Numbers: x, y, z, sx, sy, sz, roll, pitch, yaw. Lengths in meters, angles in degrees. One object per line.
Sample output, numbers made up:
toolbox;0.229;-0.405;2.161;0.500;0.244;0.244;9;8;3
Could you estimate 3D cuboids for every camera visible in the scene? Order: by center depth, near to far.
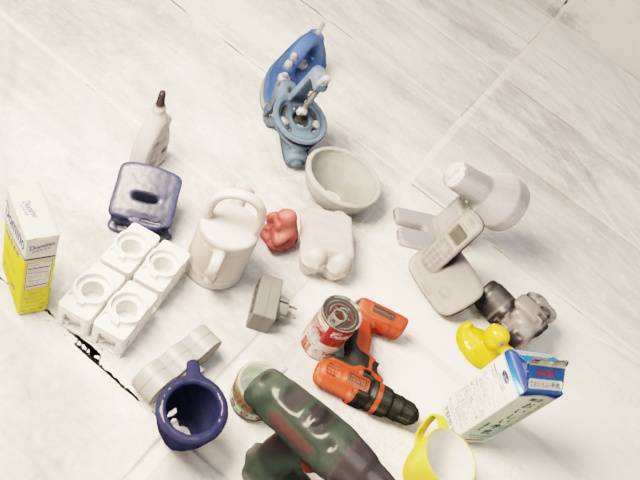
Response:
camera;0.383;0.136;1.136;0.143;0.100;0.136;-25;68;-41

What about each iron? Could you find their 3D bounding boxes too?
iron;-0.055;-0.410;1.336;0.118;0.141;0.258;31;45;-1

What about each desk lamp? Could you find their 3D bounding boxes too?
desk lamp;0.290;-0.066;1.178;0.204;0.213;0.118;11;48;-20

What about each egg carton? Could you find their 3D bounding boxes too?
egg carton;0.010;0.004;1.069;0.107;0.069;0.150;13;48;-18

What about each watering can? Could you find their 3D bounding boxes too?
watering can;-0.147;-0.019;0.915;0.101;0.194;0.172;4;51;-25

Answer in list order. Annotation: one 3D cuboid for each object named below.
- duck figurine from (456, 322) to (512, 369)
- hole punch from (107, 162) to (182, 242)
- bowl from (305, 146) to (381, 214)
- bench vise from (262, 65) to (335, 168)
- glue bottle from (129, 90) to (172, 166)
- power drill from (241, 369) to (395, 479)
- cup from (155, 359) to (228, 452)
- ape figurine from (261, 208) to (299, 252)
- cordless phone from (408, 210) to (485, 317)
duck figurine;0.311;0.186;1.065;0.104;0.086;0.078;44;46;12
hole punch;-0.288;-0.063;0.949;0.109;0.091;0.101;14;47;-17
bowl;0.037;-0.110;1.177;0.168;0.074;0.167;15;47;-17
bench vise;-0.053;-0.288;1.177;0.122;0.219;0.207;-18;63;-38
glue bottle;-0.289;-0.193;1.001;0.037;0.173;0.078;34;45;2
power drill;-0.017;0.277;0.722;0.229;0.208;0.076;44;46;12
cup;-0.177;0.228;0.759;0.092;0.095;0.117;8;50;-23
ape figurine;-0.068;-0.024;1.034;0.076;0.092;0.078;23;45;-9
cordless phone;0.265;0.044;1.091;0.094;0.185;0.147;-14;61;-36
